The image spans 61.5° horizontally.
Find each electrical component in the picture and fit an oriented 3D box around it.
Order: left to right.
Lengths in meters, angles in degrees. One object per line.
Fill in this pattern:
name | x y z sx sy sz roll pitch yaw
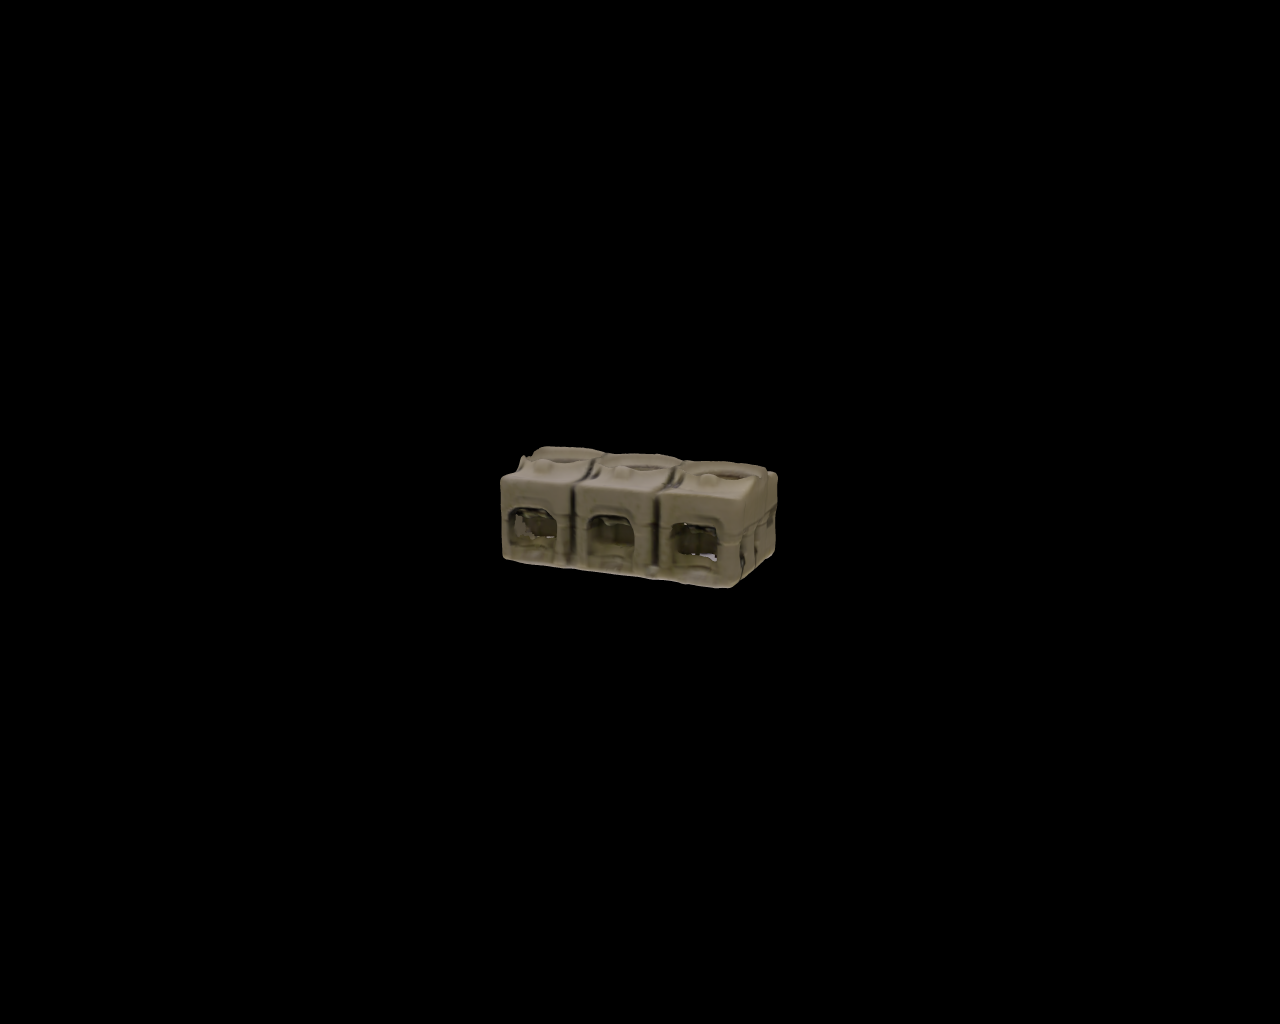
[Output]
electrical component | 0.001 -0.003 0.650 0.150 0.061 0.090 6 16 22
